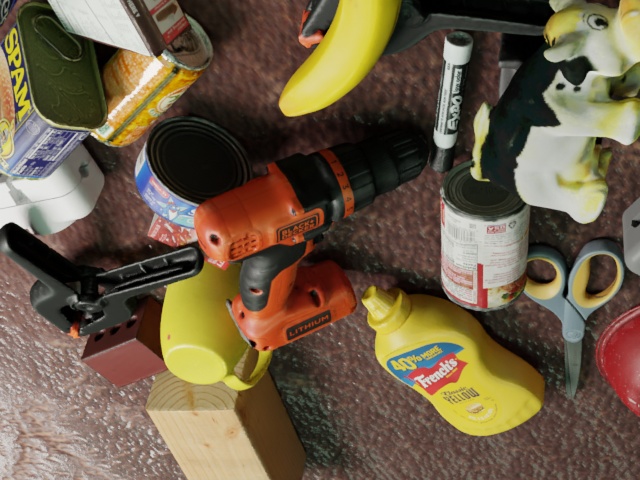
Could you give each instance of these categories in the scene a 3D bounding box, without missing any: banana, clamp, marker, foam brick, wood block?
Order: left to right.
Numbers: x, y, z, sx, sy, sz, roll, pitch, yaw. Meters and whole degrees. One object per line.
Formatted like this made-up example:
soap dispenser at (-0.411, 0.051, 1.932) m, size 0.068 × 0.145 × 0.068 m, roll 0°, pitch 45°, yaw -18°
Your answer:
clamp at (-0.191, 0.042, 0.931) m, size 0.164 × 0.036 × 0.210 m, roll 6°, pitch 155°, yaw -10°
foam brick at (-0.175, 0.097, 1.004) m, size 0.078 × 0.053 × 0.051 m, roll -23°, pitch 126°, yaw 32°
wood block at (-0.087, 0.193, 1.057) m, size 0.090 × 0.090 × 0.206 m, roll -4°, pitch 135°, yaw 17°
banana at (0.014, -0.140, 0.664) m, size 0.069 × 0.037 × 0.198 m, roll 14°, pitch 148°, yaw 4°
clamp at (0.067, -0.154, 0.691) m, size 0.172 × 0.039 × 0.120 m, roll -16°, pitch 134°, yaw 40°
marker at (0.093, -0.095, 0.764) m, size 0.020 × 0.020 × 0.121 m, roll 7°, pitch 137°, yaw 5°

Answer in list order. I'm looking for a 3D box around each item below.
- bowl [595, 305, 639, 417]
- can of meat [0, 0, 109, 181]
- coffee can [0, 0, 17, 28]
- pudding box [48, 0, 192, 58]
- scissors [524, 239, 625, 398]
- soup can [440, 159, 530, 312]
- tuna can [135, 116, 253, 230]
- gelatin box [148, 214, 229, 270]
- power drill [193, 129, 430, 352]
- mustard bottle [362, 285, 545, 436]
bowl at (0.318, 0.118, 0.910) m, size 0.162 × 0.055 × 0.162 m, roll 7°, pitch 137°, yaw 7°
can of meat at (-0.202, -0.104, 0.765) m, size 0.057 × 0.102 × 0.084 m, roll 3°, pitch 153°, yaw -41°
coffee can at (-0.260, -0.155, 0.694) m, size 0.103 × 0.140 × 0.103 m, roll 7°, pitch 137°, yaw 6°
pudding box at (-0.145, -0.170, 0.690) m, size 0.114 × 0.039 × 0.090 m, roll 25°, pitch 153°, yaw 43°
scissors at (0.200, 0.068, 0.913) m, size 0.096 × 0.016 × 0.202 m, roll 13°, pitch 137°, yaw 2°
soup can at (0.126, -0.004, 0.817) m, size 0.068 × 0.068 × 0.102 m, roll 3°, pitch 136°, yaw 10°
tuna can at (-0.096, -0.050, 0.806) m, size 0.086 × 0.086 × 0.034 m, roll 25°, pitch 137°, yaw -13°
gelatin box at (-0.092, -0.022, 0.875) m, size 0.073 × 0.030 × 0.089 m, roll 24°, pitch 136°, yaw -13°
power drill at (-0.005, 0.001, 0.827) m, size 0.184 × 0.057 × 0.188 m, roll -21°, pitch 148°, yaw -15°
mustard bottle at (0.106, 0.100, 0.938) m, size 0.096 × 0.058 × 0.191 m, roll -26°, pitch 125°, yaw 39°
